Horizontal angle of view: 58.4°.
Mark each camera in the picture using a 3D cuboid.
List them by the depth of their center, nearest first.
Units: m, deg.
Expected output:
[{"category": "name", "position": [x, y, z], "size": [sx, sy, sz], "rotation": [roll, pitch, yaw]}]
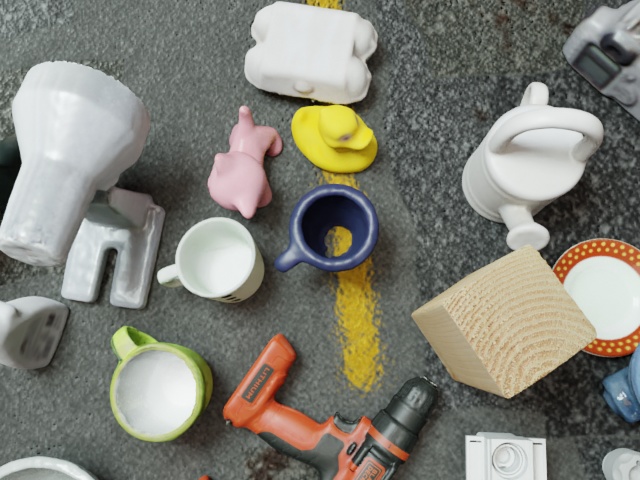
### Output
[{"category": "camera", "position": [0.378, -0.231, 0.644], "size": [0.137, 0.101, 0.143], "rotation": [-44, 81, -6]}]

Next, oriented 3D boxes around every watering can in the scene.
[{"category": "watering can", "position": [0.214, -0.076, 0.575], "size": [0.101, 0.194, 0.173], "rotation": [-13, 80, 0]}]

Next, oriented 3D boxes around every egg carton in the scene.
[{"category": "egg carton", "position": [-0.011, -0.216, 0.671], "size": [0.150, 0.069, 0.107], "rotation": [9, 80, 4]}]

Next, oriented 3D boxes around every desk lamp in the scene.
[{"category": "desk lamp", "position": [-0.232, -0.041, 0.574], "size": [0.118, 0.213, 0.203], "rotation": [7, 80, 4]}]

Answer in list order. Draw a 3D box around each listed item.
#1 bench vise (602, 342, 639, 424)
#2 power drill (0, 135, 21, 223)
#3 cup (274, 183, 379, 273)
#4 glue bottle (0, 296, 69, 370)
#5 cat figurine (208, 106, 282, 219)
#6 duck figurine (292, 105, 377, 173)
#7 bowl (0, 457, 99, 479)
[{"category": "bench vise", "position": [0.383, 0.100, 0.525], "size": [0.121, 0.220, 0.207], "rotation": [43, 84, 9]}, {"category": "power drill", "position": [-0.364, -0.098, 0.592], "size": [0.075, 0.208, 0.230], "rotation": [12, 81, 5]}, {"category": "cup", "position": [0.006, 0.002, 0.619], "size": [0.118, 0.095, 0.091], "rotation": [-36, 80, -4]}, {"category": "glue bottle", "position": [-0.316, 0.092, 0.574], "size": [0.037, 0.173, 0.078], "rotation": [17, 81, 5]}, {"category": "cat figurine", "position": [-0.086, -0.082, 0.625], "size": [0.067, 0.118, 0.128], "rotation": [6, 80, 4]}, {"category": "duck figurine", "position": [0.016, -0.125, 0.645], "size": [0.104, 0.086, 0.077], "rotation": [26, 82, 6]}, {"category": "bowl", "position": [-0.276, 0.303, 0.586], "size": [0.167, 0.075, 0.167], "rotation": [0, 80, 2]}]
